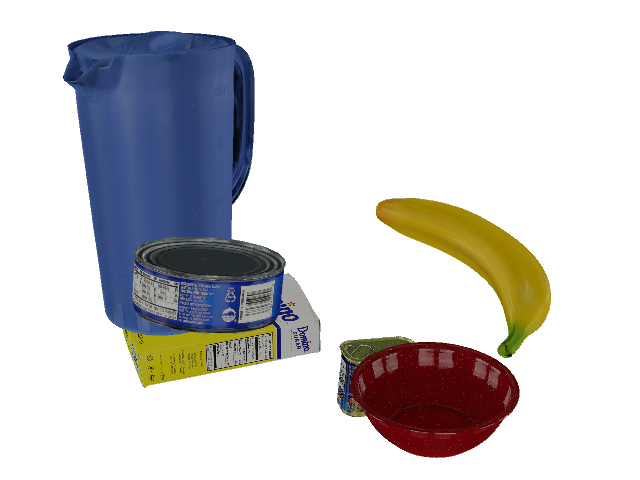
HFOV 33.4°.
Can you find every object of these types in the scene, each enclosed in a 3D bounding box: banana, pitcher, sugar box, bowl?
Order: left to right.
[{"bbox_3d":[-0.126,-0.053,0.896,0.149,0.243,0.145,-2,19,-5],"label":"pitcher"},{"bbox_3d":[-0.097,0.083,1.029,0.176,0.048,0.093,-12,33,-15],"label":"sugar box"},{"bbox_3d":[0.109,0.161,1.033,0.162,0.055,0.162,-1,25,0],"label":"bowl"},{"bbox_3d":[0.113,0.012,0.787,0.069,0.037,0.198,-11,34,-21],"label":"banana"}]

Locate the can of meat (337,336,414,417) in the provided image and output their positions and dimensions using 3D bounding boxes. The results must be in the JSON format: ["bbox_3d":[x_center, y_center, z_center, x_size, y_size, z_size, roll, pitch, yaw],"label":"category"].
[{"bbox_3d":[0.073,0.176,1.377,0.102,0.084,0.057,-3,24,-17],"label":"can of meat"}]

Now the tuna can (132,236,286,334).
[{"bbox_3d":[-0.064,0.024,0.606,0.086,0.034,0.086,5,13,-1],"label":"tuna can"}]
